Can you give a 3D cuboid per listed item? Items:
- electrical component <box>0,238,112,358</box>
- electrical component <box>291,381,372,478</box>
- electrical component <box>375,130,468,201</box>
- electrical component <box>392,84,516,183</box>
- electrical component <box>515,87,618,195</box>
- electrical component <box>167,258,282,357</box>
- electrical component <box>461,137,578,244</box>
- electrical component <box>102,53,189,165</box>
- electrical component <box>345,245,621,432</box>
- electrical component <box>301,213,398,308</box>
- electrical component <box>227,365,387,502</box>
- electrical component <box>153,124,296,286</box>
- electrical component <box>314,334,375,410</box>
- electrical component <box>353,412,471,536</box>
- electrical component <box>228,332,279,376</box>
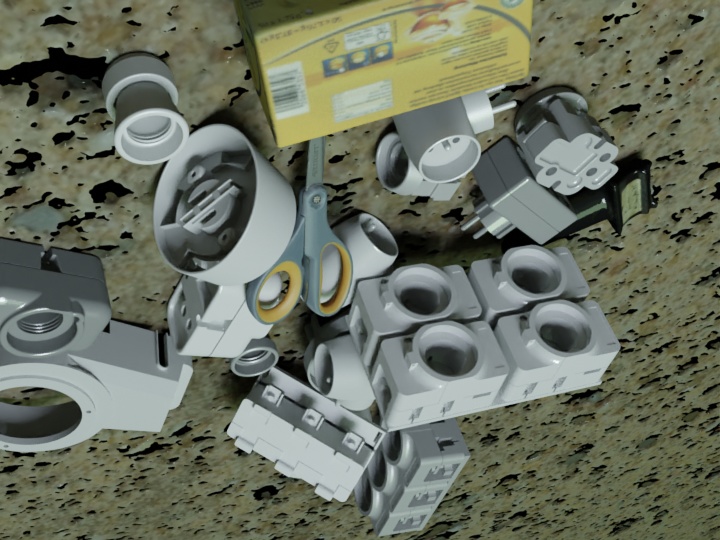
[{"bbox_3d":[-0.228,0.022,0.758,0.095,0.059,0.053,12,133,-37],"label":"electrical component"},{"bbox_3d":[-0.037,0.158,1.030,0.108,0.060,0.108,-14,143,-10],"label":"electrical component"},{"bbox_3d":[0.045,-0.078,0.779,0.055,0.048,0.066,-3,141,-35],"label":"electrical component"},{"bbox_3d":[0.065,-0.106,0.724,0.079,0.077,0.044,-19,144,-3],"label":"electrical component"},{"bbox_3d":[0.149,-0.097,0.795,0.078,0.057,0.058,17,130,-41],"label":"electrical component"},{"bbox_3d":[-0.102,0.023,0.827,0.059,0.053,0.095,6,136,-33],"label":"electrical component"},{"bbox_3d":[0.114,-0.050,0.847,0.076,0.047,0.083,-37,141,21],"label":"electrical component"},{"bbox_3d":[-0.131,-0.098,0.654,0.045,0.055,0.045,-14,144,-10],"label":"electrical component"},{"bbox_3d":[0.096,0.048,0.844,0.186,0.105,0.060,-10,146,-19],"label":"electrical component"},{"bbox_3d":[0.000,0.000,0.858,0.077,0.043,0.079,-41,141,25],"label":"electrical component"},{"bbox_3d":[-0.050,0.147,0.944,0.121,0.063,0.078,30,110,4],"label":"electrical component"},{"bbox_3d":[-0.093,-0.040,0.715,0.099,0.099,0.064,-32,149,15],"label":"electrical component"},{"bbox_3d":[0.000,0.090,0.891,0.077,0.043,0.079,-2,141,-24],"label":"electrical component"},{"bbox_3d":[0.045,0.194,1.093,0.062,0.089,0.150,-3,141,-24],"label":"electrical component"},{"bbox_3d":[-0.092,0.058,0.885,0.040,0.046,0.040,-14,144,-10],"label":"electrical component"}]
